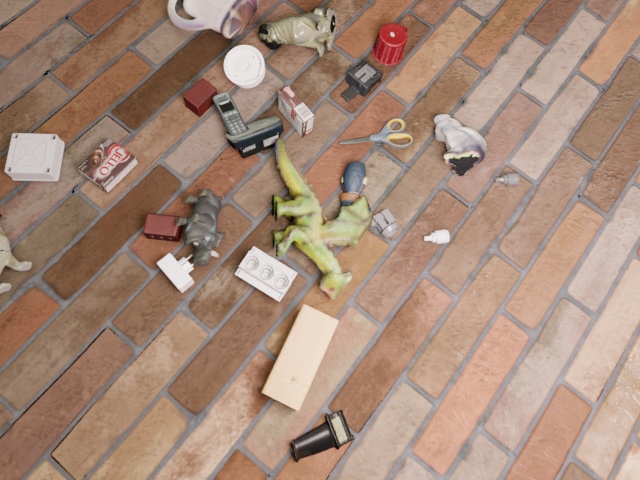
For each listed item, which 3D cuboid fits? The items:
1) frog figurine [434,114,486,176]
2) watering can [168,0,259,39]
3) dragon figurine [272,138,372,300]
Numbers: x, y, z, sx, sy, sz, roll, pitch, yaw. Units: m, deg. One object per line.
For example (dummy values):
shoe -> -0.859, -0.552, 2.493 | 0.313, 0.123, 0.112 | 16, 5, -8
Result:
frog figurine -> 0.367, -0.269, 1.354 | 0.136, 0.121, 0.163 | 17, 57, -34
watering can -> -0.268, -0.702, 1.449 | 0.225, 0.102, 0.352 | 34, 71, 6
dragon figurine -> 0.004, -0.063, 1.243 | 0.243, 0.120, 0.416 | 1, 73, -5
